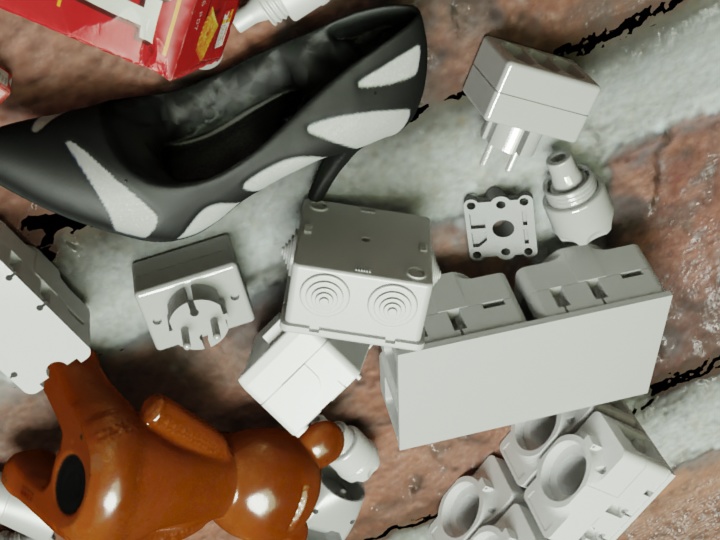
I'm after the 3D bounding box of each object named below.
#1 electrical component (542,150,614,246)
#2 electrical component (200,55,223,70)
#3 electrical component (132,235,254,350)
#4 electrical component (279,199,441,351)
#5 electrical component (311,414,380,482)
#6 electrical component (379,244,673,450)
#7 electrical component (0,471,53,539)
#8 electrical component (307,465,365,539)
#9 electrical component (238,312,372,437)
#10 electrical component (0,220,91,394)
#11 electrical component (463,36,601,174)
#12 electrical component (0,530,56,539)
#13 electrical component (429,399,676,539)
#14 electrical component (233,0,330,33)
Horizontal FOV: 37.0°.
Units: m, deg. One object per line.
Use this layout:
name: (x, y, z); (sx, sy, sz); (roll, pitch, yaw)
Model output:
electrical component: (0.142, -0.051, 0.715); (0.043, 0.043, 0.062); (-28, 123, 3)
electrical component: (-0.091, -0.133, 0.583); (0.048, 0.062, 0.048); (-17, 141, -14)
electrical component: (-0.103, 0.024, 0.675); (0.066, 0.076, 0.047); (-17, 125, -4)
electrical component: (0.000, 0.000, 0.669); (0.100, 0.099, 0.048); (9, 122, -3)
electrical component: (-0.014, 0.128, 0.792); (0.035, 0.035, 0.061); (-36, 121, 9)
electrical component: (0.109, 0.050, 0.746); (0.186, 0.060, 0.105); (-12, 137, -8)
electrical component: (-0.243, 0.160, 0.745); (0.065, 0.044, 0.044); (20, 114, -21)
electrical component: (-0.049, 0.181, 0.810); (0.079, 0.043, 0.077); (22, 114, -27)
electrical component: (-0.036, 0.055, 0.712); (0.061, 0.096, 0.062); (44, 104, -4)
electrical component: (-0.210, 0.020, 0.653); (0.050, 0.055, 0.089); (-34, 121, 6)
electrical component: (0.099, -0.096, 0.672); (0.066, 0.047, 0.076); (11, 118, -21)
electrical component: (-0.250, 0.203, 0.774); (0.061, 0.035, 0.035); (-25, 125, -2)
electrical component: (0.136, 0.177, 0.821); (0.060, 0.105, 0.186); (26, 112, -28)
electrical component: (-0.045, -0.154, 0.603); (0.061, 0.035, 0.035); (-31, 124, 8)
